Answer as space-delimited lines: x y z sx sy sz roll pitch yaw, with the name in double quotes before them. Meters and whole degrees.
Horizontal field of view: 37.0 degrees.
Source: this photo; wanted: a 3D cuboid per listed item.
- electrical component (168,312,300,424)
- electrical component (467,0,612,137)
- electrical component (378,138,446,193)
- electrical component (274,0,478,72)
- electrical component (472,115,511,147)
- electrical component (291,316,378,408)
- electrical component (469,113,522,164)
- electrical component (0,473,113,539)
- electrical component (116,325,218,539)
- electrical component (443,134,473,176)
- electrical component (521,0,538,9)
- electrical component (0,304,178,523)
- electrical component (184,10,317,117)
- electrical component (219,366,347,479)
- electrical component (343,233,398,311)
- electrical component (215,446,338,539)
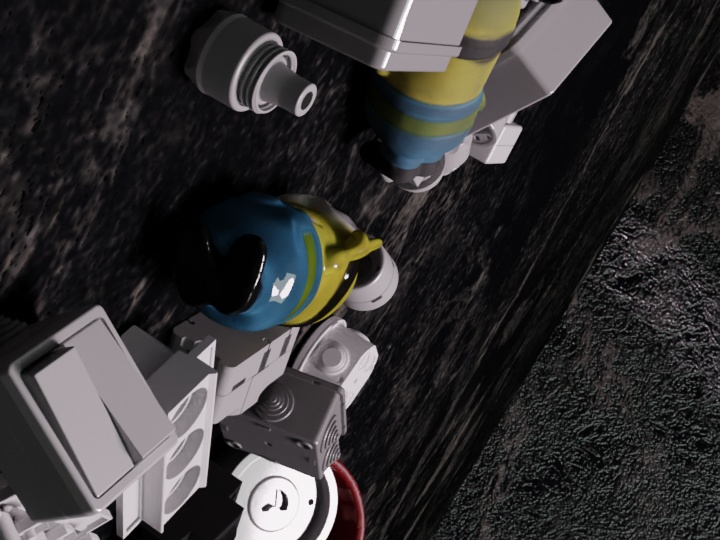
"electrical component" -0.087 0.058 0.718 0.089 0.050 0.055 -34 150 -56
"electrical component" 0.124 -0.169 0.844 0.108 0.056 0.109 -49 -165 -32
"electrical component" 0.041 -0.091 0.843 0.066 0.048 0.055 -57 156 -9
"electrical component" 0.012 -0.149 0.594 0.113 0.078 0.057 -22 137 -65
"electrical component" 0.104 -0.141 0.925 0.047 0.055 0.055 -58 164 -18
"electrical component" -0.024 0.085 0.951 0.080 0.051 0.080 -52 162 -24
"electrical component" 0.122 -0.142 0.986 0.076 0.047 0.066 -64 163 16
"electrical component" -0.180 0.152 0.566 0.079 0.063 0.121 -30 159 -5
"electrical component" -0.127 0.094 0.642 0.078 0.063 0.121 -45 159 -39
"electrical component" 0.072 -0.104 0.915 0.043 0.043 0.062 -52 164 -22
"electrical component" 0.107 -0.229 0.761 0.096 0.061 0.062 -62 163 11
"electrical component" -0.138 0.061 0.503 0.061 0.096 0.062 -17 -164 40
"electrical component" -0.051 -0.097 0.528 0.043 0.062 0.043 -52 162 -24
"electrical component" -0.060 0.111 0.810 0.099 0.100 0.048 90 22 -61
"electrical component" 0.000 0.000 0.868 0.055 0.055 0.047 -56 160 -10
"electrical component" -0.080 0.190 0.893 0.108 0.108 0.060 -54 -154 -17
